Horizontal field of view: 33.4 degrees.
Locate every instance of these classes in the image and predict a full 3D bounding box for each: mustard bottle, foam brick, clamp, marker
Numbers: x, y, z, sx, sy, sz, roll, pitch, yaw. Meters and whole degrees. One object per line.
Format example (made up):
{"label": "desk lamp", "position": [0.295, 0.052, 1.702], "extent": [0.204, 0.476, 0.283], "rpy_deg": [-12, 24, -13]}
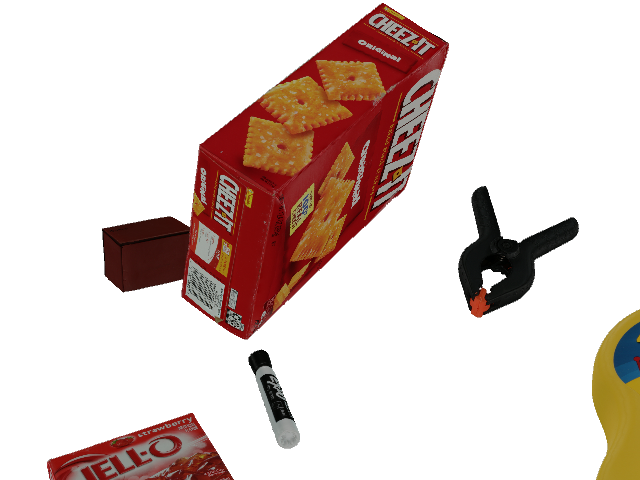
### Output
{"label": "mustard bottle", "position": [0.185, 0.084, 0.533], "extent": [0.096, 0.058, 0.191], "rpy_deg": [5, 40, 11]}
{"label": "foam brick", "position": [-0.171, 0.012, 1.060], "extent": [0.078, 0.051, 0.053], "rpy_deg": [-12, 23, -29]}
{"label": "clamp", "position": [0.187, 0.008, 1.134], "extent": [0.120, 0.039, 0.171], "rpy_deg": [24, 48, 26]}
{"label": "marker", "position": [-0.040, 0.128, 0.883], "extent": [0.020, 0.020, 0.121], "rpy_deg": [0, 27, -16]}

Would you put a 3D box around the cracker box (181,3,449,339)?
{"label": "cracker box", "position": [-0.003, -0.049, 0.776], "extent": [0.072, 0.164, 0.213], "rpy_deg": [35, 52, 17]}

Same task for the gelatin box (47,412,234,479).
{"label": "gelatin box", "position": [-0.098, 0.136, 0.585], "extent": [0.089, 0.030, 0.073], "rpy_deg": [-15, 28, -20]}
